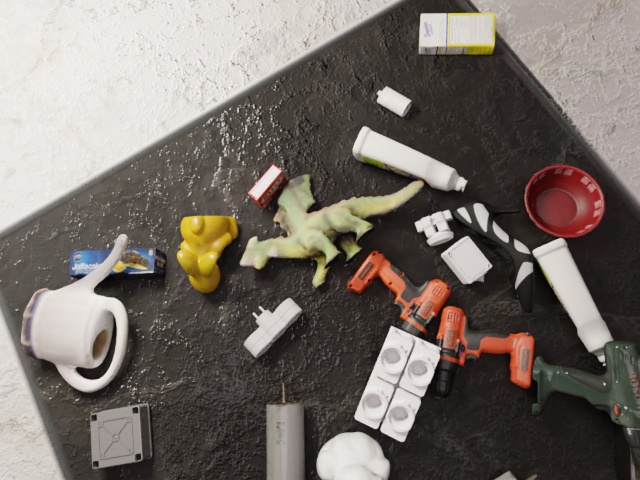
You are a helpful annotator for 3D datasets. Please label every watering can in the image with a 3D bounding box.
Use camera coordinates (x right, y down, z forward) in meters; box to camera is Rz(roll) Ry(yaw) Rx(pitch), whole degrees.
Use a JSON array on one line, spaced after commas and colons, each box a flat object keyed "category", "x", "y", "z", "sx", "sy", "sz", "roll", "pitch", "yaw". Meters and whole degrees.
[{"category": "watering can", "x": -0.515, "y": 0.150, "z": 1.107, "sx": 0.224, "sy": 0.347, "sz": 0.104, "roll": 7, "pitch": 2, "yaw": 7}]

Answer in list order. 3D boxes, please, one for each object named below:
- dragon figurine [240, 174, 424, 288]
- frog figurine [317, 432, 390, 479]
[{"category": "dragon figurine", "x": 0.003, "y": -0.057, "z": 1.132, "sx": 0.412, "sy": 0.246, "sz": 0.120, "roll": -41, "pitch": -23, "yaw": -7}, {"category": "frog figurine", "x": 0.060, "y": 0.424, "z": 0.953, "sx": 0.137, "sy": 0.124, "sz": 0.157, "roll": 12, "pitch": -14, "yaw": 9}]
